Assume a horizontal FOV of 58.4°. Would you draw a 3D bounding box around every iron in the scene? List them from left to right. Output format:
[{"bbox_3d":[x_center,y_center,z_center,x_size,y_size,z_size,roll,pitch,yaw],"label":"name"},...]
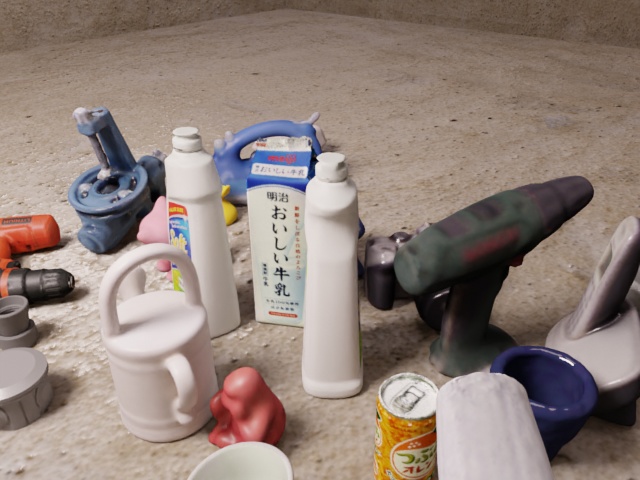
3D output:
[{"bbox_3d":[-0.107,-0.149,1.033,0.259,0.141,0.118,-12,31,-19],"label":"iron"}]

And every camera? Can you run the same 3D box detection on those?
[{"bbox_3d":[0.132,0.045,0.726,0.143,0.101,0.136,-2,29,-2],"label":"camera"}]

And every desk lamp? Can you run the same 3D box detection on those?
[{"bbox_3d":[0.096,0.200,0.336,0.118,0.214,0.203,1,29,2],"label":"desk lamp"}]

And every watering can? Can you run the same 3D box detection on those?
[{"bbox_3d":[-0.163,0.088,0.558,0.172,0.194,0.101,19,35,31],"label":"watering can"}]

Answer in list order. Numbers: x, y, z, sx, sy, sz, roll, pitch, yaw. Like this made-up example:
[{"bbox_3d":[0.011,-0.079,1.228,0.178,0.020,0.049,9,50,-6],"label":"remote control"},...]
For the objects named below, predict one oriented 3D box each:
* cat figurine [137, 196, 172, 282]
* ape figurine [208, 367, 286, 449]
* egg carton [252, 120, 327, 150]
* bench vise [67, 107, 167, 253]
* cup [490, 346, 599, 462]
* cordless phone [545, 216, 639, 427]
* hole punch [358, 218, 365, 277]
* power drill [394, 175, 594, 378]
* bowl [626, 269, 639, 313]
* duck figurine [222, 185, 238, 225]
[{"bbox_3d":[-0.197,-0.007,0.806,0.128,0.118,0.067,-20,35,-31],"label":"cat figurine"},{"bbox_3d":[-0.070,0.158,0.538,0.076,0.092,0.077,-10,31,-15],"label":"ape figurine"},{"bbox_3d":[-0.061,-0.199,1.195,0.107,0.069,0.151,20,35,32],"label":"egg carton"},{"bbox_3d":[-0.321,-0.115,0.896,0.121,0.220,0.207,1,29,3],"label":"bench vise"},{"bbox_3d":[0.188,0.164,0.520,0.118,0.095,0.091,-21,35,-31],"label":"cup"},{"bbox_3d":[0.288,0.078,0.578,0.094,0.185,0.148,8,31,15],"label":"cordless phone"},{"bbox_3d":[0.007,0.003,0.812,0.101,0.091,0.108,-9,31,-15],"label":"hole punch"},{"bbox_3d":[0.185,0.043,0.618,0.230,0.208,0.075,-14,32,-22],"label":"power drill"},{"bbox_3d":[0.439,0.069,0.704,0.167,0.075,0.167,0,29,0],"label":"bowl"},{"bbox_3d":[-0.191,-0.074,0.957,0.104,0.086,0.077,9,31,16],"label":"duck figurine"}]
